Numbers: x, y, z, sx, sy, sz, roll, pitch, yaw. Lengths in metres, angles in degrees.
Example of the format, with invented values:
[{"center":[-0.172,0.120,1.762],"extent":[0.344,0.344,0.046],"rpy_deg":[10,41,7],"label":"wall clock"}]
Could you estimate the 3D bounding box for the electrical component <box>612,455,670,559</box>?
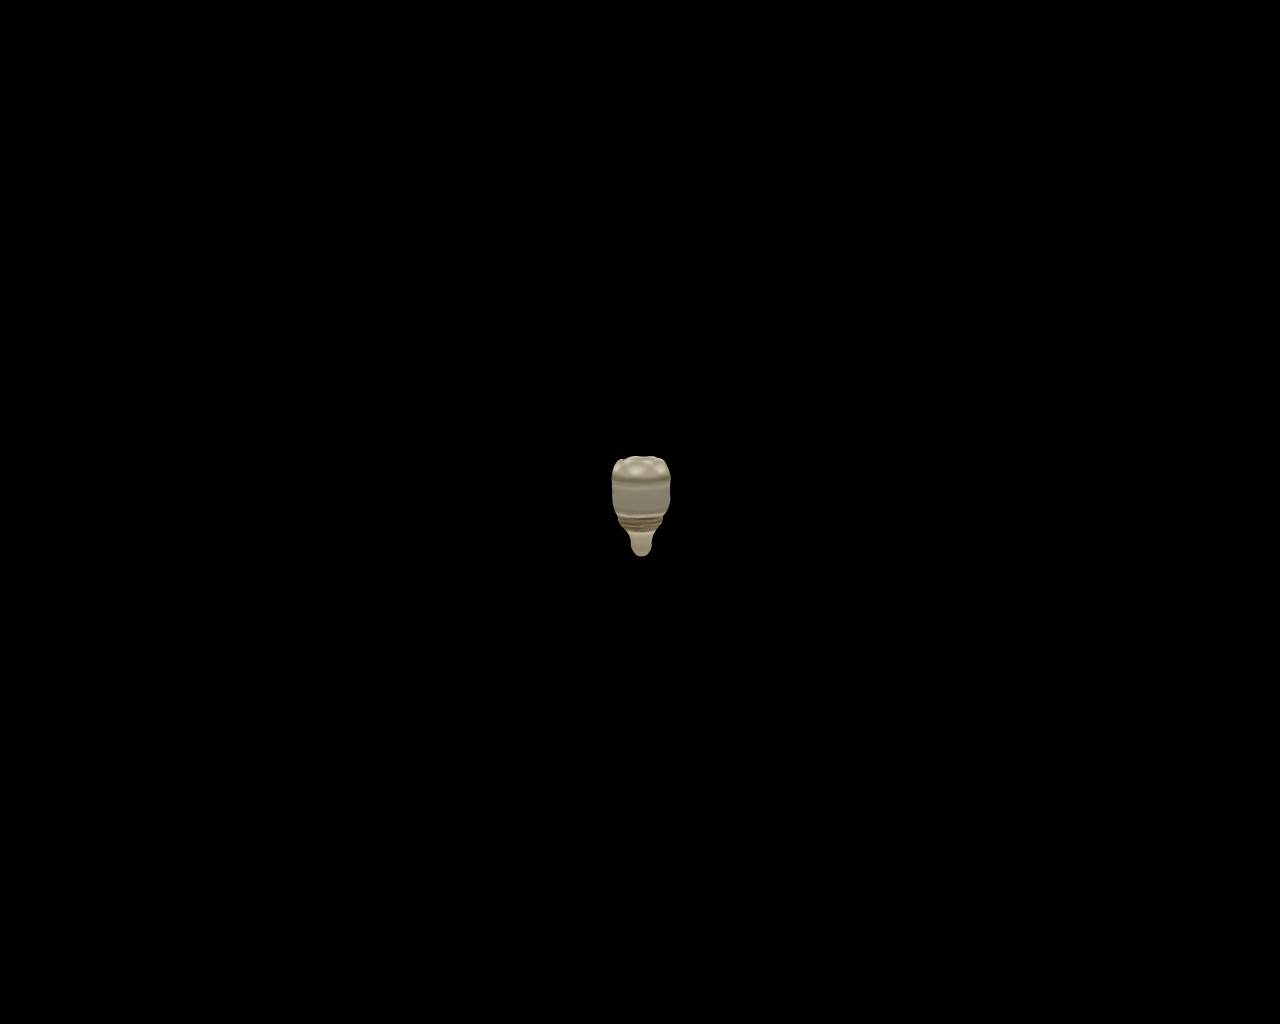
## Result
[{"center":[0.001,-0.003,0.650],"extent":[0.035,0.061,0.035],"rpy_deg":[0,11,0],"label":"electrical component"}]
